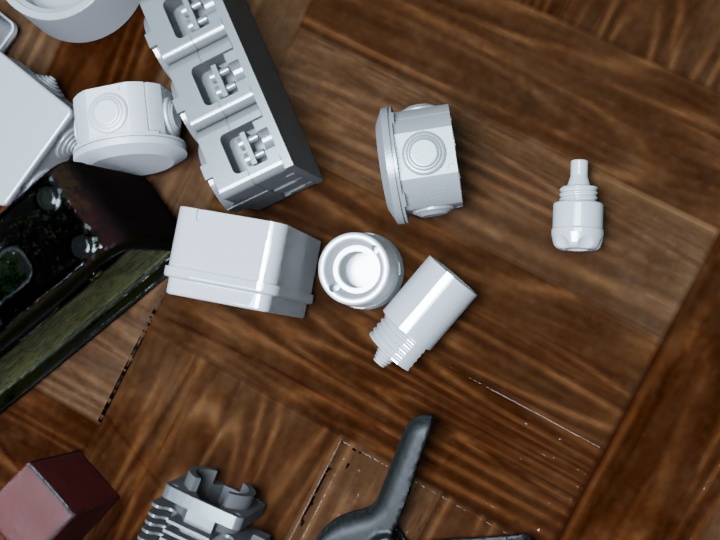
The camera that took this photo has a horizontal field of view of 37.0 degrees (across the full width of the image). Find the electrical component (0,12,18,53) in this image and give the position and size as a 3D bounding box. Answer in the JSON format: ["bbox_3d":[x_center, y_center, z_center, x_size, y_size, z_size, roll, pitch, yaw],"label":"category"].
[{"bbox_3d":[-0.340,-0.177,0.822,0.109,0.056,0.108,39,95,10],"label":"electrical component"}]

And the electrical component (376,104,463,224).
[{"bbox_3d":[0.041,-0.074,0.732,0.051,0.080,0.080,-8,86,6],"label":"electrical component"}]

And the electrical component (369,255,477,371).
[{"bbox_3d":[0.039,0.034,0.746,0.043,0.043,0.081,41,96,10],"label":"electrical component"}]

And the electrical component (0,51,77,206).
[{"bbox_3d":[-0.262,-0.106,0.808,0.100,0.048,0.099,38,95,10],"label":"electrical component"}]

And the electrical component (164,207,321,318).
[{"bbox_3d":[-0.078,-0.003,0.735,0.078,0.113,0.057,10,87,12],"label":"electrical component"}]

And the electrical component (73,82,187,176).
[{"bbox_3d":[-0.167,-0.099,0.774,0.080,0.080,0.051,-9,81,11],"label":"electrical component"}]

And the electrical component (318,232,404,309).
[{"bbox_3d":[0.000,0.000,0.753,0.055,0.047,0.055,0,88,11],"label":"electrical component"}]

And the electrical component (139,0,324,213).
[{"bbox_3d":[-0.092,-0.122,0.754,0.062,0.089,0.150,-25,83,9],"label":"electrical component"}]

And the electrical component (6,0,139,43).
[{"bbox_3d":[-0.220,-0.229,0.798,0.108,0.060,0.108,0,88,11],"label":"electrical component"}]

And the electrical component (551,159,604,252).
[{"bbox_3d":[0.149,-0.044,0.732,0.035,0.035,0.061,2,86,11],"label":"electrical component"}]
